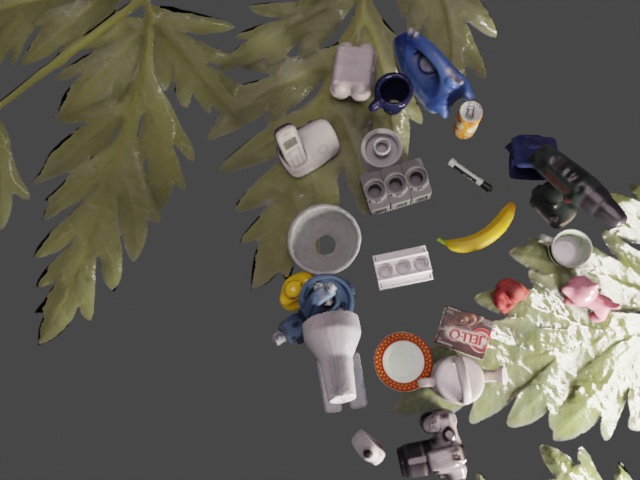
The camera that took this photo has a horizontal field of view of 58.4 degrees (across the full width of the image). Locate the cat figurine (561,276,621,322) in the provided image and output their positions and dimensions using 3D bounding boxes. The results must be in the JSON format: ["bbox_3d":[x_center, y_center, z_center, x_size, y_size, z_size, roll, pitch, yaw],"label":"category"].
[{"bbox_3d":[0.579,0.120,1.228,0.127,0.118,0.067,28,81,10],"label":"cat figurine"}]

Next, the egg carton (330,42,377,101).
[{"bbox_3d":[0.083,-0.415,1.411,0.107,0.069,0.150,6,78,6],"label":"egg carton"}]

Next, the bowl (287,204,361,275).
[{"bbox_3d":[0.012,0.005,1.322,0.167,0.075,0.167,-1,78,5],"label":"bowl"}]

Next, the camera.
[{"bbox_3d":[0.228,0.437,1.196,0.136,0.101,0.143,-12,77,2],"label":"camera"}]

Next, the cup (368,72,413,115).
[{"bbox_3d":[0.166,-0.333,1.373,0.118,0.095,0.091,-38,77,-4],"label":"cup"}]

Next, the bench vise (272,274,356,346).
[{"bbox_3d":[-0.008,0.157,1.215,0.121,0.220,0.207,33,82,11],"label":"bench vise"}]

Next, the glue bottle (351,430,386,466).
[{"bbox_3d":[0.100,0.430,1.171,0.078,0.173,0.037,36,83,12],"label":"glue bottle"}]

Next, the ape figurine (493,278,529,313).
[{"bbox_3d":[0.421,0.118,1.254,0.077,0.092,0.076,-6,77,4],"label":"ape figurine"}]

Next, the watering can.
[{"bbox_3d":[0.292,0.284,1.176,0.173,0.194,0.101,-28,77,-2],"label":"watering can"}]

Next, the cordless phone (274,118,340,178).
[{"bbox_3d":[-0.034,-0.232,1.321,0.147,0.185,0.094,-35,77,-3],"label":"cordless phone"}]

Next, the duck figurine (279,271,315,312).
[{"bbox_3d":[-0.052,0.112,1.298,0.077,0.086,0.104,41,84,12],"label":"duck figurine"}]

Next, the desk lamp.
[{"bbox_3d":[0.039,0.257,1.193,0.118,0.213,0.203,-11,77,3],"label":"desk lamp"}]

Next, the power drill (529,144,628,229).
[{"bbox_3d":[0.535,-0.096,1.232,0.075,0.208,0.229,-40,77,-4],"label":"power drill"}]

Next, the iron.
[{"bbox_3d":[0.257,-0.424,1.362,0.118,0.141,0.258,-36,77,-3],"label":"iron"}]

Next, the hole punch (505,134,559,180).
[{"bbox_3d":[0.490,-0.198,1.318,0.108,0.091,0.101,2,78,5],"label":"hole punch"}]
